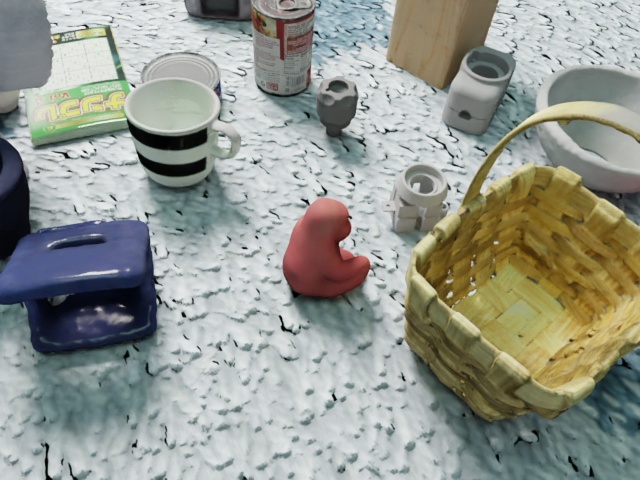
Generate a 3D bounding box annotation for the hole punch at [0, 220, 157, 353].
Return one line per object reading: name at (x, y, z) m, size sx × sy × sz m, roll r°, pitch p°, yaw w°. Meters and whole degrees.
hole punch at (-0.187, 0.023, 0.449) m, size 0.109 × 0.091 × 0.101 m, roll -8°, pitch 54°, yaw -11°

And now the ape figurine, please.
ape figurine at (0.004, 0.002, 0.480) m, size 0.076 × 0.092 × 0.077 m, roll -17°, pitch 57°, yaw -17°

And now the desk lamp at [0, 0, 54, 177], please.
desk lamp at (-0.316, -0.125, 0.471) m, size 0.204 × 0.213 × 0.117 m, roll -34°, pitch 62°, yaw -26°

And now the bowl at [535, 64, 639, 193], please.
bowl at (0.297, -0.104, 0.596) m, size 0.167 × 0.075 × 0.167 m, roll 2°, pitch 53°, yaw -3°

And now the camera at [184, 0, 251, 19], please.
camera at (-0.101, -0.365, 0.740) m, size 0.143 × 0.101 × 0.137 m, roll 2°, pitch 53°, yaw -3°

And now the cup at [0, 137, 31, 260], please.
cup at (-0.292, -0.034, 0.480) m, size 0.117 × 0.095 × 0.092 m, roll 37°, pitch 59°, yaw 21°

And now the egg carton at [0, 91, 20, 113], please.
egg carton at (-0.391, -0.171, 0.589) m, size 0.150 × 0.069 × 0.107 m, roll 29°, pitch 56°, yaw 16°
